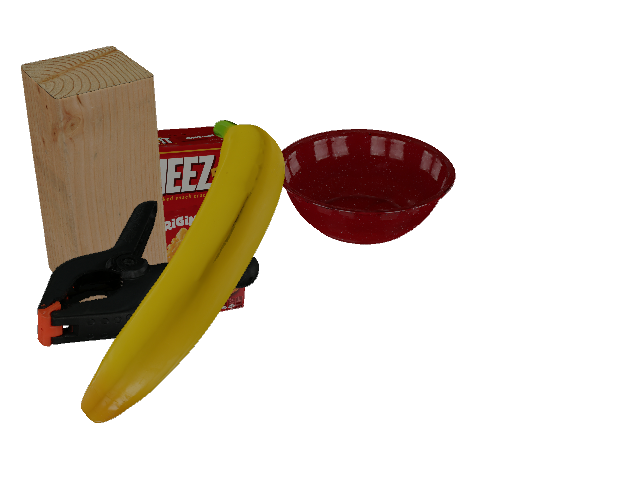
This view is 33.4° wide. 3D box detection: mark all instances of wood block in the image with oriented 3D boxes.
[{"bbox_3d":[-0.201,-0.057,0.962,0.090,0.206,0.090,-18,35,-28],"label":"wood block"}]

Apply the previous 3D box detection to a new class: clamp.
[{"bbox_3d":[-0.143,0.022,0.783,0.171,0.039,0.120,-21,38,-40],"label":"clamp"}]

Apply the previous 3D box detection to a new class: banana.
[{"bbox_3d":[-0.061,0.007,0.556,0.037,0.197,0.070,37,-35,-21],"label":"banana"}]

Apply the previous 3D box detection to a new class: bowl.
[{"bbox_3d":[0.038,-0.043,0.962,0.162,0.055,0.162,1,31,-1],"label":"bowl"}]

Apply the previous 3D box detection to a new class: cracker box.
[{"bbox_3d":[-0.165,-0.016,1.220,0.163,0.214,0.072,-8,25,-30],"label":"cracker box"}]
